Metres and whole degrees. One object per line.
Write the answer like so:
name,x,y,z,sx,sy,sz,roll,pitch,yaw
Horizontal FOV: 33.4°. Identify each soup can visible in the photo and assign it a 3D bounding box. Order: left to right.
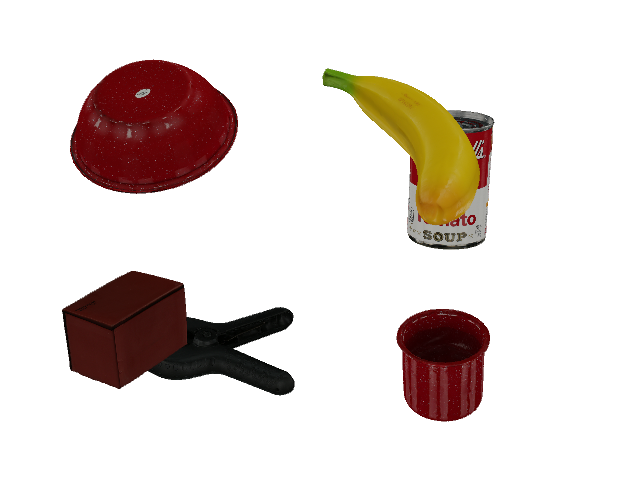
soup can,0.106,-0.051,0.884,0.068,0.102,0.068,0,20,0

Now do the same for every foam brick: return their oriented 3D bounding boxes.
foam brick,-0.143,0.063,0.787,0.053,0.051,0.078,14,29,32

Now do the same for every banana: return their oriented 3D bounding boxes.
banana,0.061,-0.060,0.672,0.069,0.037,0.198,-7,31,-16

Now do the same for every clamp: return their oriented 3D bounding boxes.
clamp,-0.102,0.098,1.034,0.171,0.039,0.120,8,26,3

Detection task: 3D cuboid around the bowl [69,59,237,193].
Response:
bowl,-0.160,-0.119,0.995,0.162,0.162,0.055,0,-41,7

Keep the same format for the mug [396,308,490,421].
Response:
mug,0.132,0.123,1.095,0.093,0.081,0.117,19,39,31
